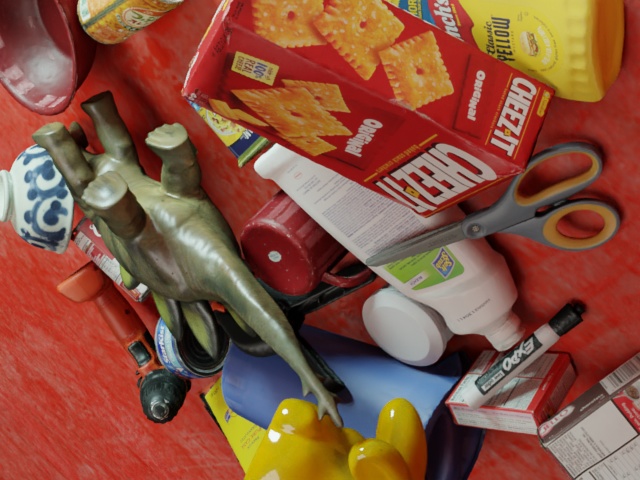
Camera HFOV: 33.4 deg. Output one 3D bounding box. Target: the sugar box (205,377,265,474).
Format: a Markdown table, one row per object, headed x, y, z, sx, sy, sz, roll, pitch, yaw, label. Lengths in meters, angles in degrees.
| x | y | z | sx | sy | sz | roll | pitch | yaw | label |
| --- | --- | --- | --- | --- | --- | --- | --- | --- | --- |
| -0.052 | 0.215 | 1.138 | 0.176 | 0.048 | 0.093 | 60 | 137 | 24 | sugar box |

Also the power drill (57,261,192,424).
| x | y | z | sx | sy | sz | roll | pitch | yaw | label |
| --- | --- | --- | --- | --- | --- | --- | --- | --- | --- |
| -0.212 | 0.109 | 1.175 | 0.187 | 0.057 | 0.184 | 57 | 177 | -9 | power drill |

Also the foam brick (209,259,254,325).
| x | y | z | sx | sy | sz | roll | pitch | yaw | label |
| --- | --- | --- | --- | --- | --- | --- | --- | --- | --- |
| -0.113 | 0.037 | 1.083 | 0.078 | 0.052 | 0.051 | 32 | 141 | 12 | foam brick |

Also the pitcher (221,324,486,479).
| x | y | z | sx | sy | sz | roll | pitch | yaw | label |
| --- | --- | --- | --- | --- | --- | --- | --- | --- | --- |
| 0.023 | 0.165 | 1.012 | 0.243 | 0.149 | 0.145 | 18 | 137 | 34 | pitcher |

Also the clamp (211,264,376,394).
| x | y | z | sx | sy | sz | roll | pitch | yaw | label |
| --- | --- | --- | --- | --- | --- | --- | --- | --- | --- |
| -0.031 | 0.083 | 0.989 | 0.172 | 0.120 | 0.039 | -6 | 148 | 35 | clamp |

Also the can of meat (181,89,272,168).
| x | y | z | sx | sy | sz | roll | pitch | yaw | label |
| --- | --- | --- | --- | --- | --- | --- | --- | --- | --- |
| -0.059 | -0.121 | 0.883 | 0.084 | 0.057 | 0.102 | 48 | 142 | -3 | can of meat |

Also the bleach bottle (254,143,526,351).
| x | y | z | sx | sy | sz | roll | pitch | yaw | label |
| --- | --- | --- | --- | --- | --- | --- | --- | --- | --- |
| 0.068 | -0.004 | 0.869 | 0.251 | 0.068 | 0.103 | 47 | 128 | -7 | bleach bottle |

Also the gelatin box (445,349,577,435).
| x | y | z | sx | sy | sz | roll | pitch | yaw | label |
| --- | --- | --- | --- | --- | --- | --- | --- | --- | --- |
| 0.162 | 0.128 | 0.904 | 0.089 | 0.073 | 0.030 | -2 | 125 | 42 | gelatin box |

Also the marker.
| x | y | z | sx | sy | sz | roll | pitch | yaw | label |
| --- | --- | --- | --- | --- | --- | --- | --- | --- | --- |
| 0.165 | 0.093 | 0.862 | 0.121 | 0.020 | 0.020 | -43 | 94 | 14 | marker |

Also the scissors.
| x | y | z | sx | sy | sz | roll | pitch | yaw | label |
| --- | --- | --- | --- | --- | --- | --- | --- | --- | --- |
| 0.136 | -0.002 | 0.804 | 0.096 | 0.016 | 0.202 | 43 | 124 | -15 | scissors |

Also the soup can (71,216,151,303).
| x | y | z | sx | sy | sz | roll | pitch | yaw | label |
| --- | --- | --- | --- | --- | --- | --- | --- | --- | --- |
| -0.204 | 0.009 | 1.125 | 0.102 | 0.068 | 0.069 | 43 | 142 | 0 | soup can |

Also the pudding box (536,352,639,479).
| x | y | z | sx | sy | sz | roll | pitch | yaw | label |
| --- | --- | --- | --- | --- | --- | --- | --- | --- | --- |
| 0.241 | 0.155 | 0.836 | 0.113 | 0.039 | 0.090 | -38 | 99 | 9 | pudding box |

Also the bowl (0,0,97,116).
| x | y | z | sx | sy | sz | roll | pitch | yaw | label |
| --- | --- | --- | --- | --- | --- | --- | --- | --- | --- |
| -0.253 | -0.198 | 0.974 | 0.162 | 0.055 | 0.162 | 27 | 132 | 33 | bowl |

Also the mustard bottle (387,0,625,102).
| x | y | z | sx | sy | sz | roll | pitch | yaw | label |
| --- | --- | --- | --- | --- | --- | --- | --- | --- | --- |
| 0.101 | -0.150 | 0.710 | 0.192 | 0.058 | 0.096 | 15 | 140 | 33 | mustard bottle |

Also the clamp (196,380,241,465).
| x | y | z | sx | sy | sz | roll | pitch | yaw | label |
| --- | --- | --- | --- | --- | --- | --- | --- | --- | --- |
| -0.070 | 0.256 | 1.229 | 0.210 | 0.036 | 0.165 | 56 | 167 | -7 | clamp |

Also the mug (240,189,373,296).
| x | y | z | sx | sy | sz | roll | pitch | yaw | label |
| --- | --- | --- | --- | --- | --- | --- | --- | --- | --- |
| -0.006 | 0.001 | 0.929 | 0.117 | 0.081 | 0.093 | 35 | 142 | 12 | mug |

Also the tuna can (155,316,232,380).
| x | y | z | sx | sy | sz | roll | pitch | yaw | label |
| --- | --- | --- | --- | --- | --- | --- | --- | --- | --- |
| -0.132 | 0.105 | 1.137 | 0.034 | 0.086 | 0.086 | -10 | 118 | 45 | tuna can |

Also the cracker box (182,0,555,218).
| x | y | z | sx | sy | sz | roll | pitch | yaw | label |
| --- | --- | --- | --- | --- | --- | --- | --- | --- | --- |
| 0.023 | -0.099 | 0.727 | 0.213 | 0.072 | 0.164 | 26 | 164 | -11 | cracker box |
